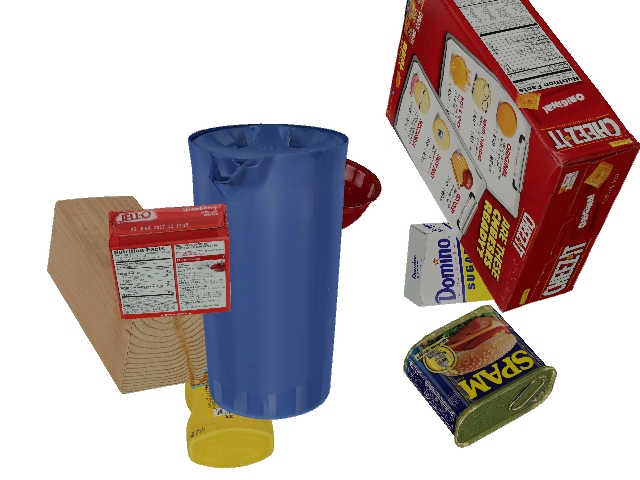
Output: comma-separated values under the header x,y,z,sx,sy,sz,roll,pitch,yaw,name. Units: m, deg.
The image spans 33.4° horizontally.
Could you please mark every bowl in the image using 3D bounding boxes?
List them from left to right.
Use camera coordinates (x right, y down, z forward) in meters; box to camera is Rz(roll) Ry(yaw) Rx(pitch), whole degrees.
x,y,z,sx,sy,sz,roll,pitch,yaw,name
-0.013,-0.050,1.236,0.162,0.055,0.162,7,27,-4,bowl

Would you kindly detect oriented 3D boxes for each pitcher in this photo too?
x,y,z,sx,sy,sz,roll,pitch,yaw,name
-0.039,0.021,0.925,0.149,0.243,0.145,-6,18,-21,pitcher

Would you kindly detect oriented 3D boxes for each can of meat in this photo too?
x,y,z,sx,sy,sz,roll,pitch,yaw,name
0.133,0.112,0.906,0.102,0.057,0.084,-25,52,-20,can of meat

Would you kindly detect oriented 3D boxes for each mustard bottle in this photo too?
x,y,z,sx,sy,sz,roll,pitch,yaw,name
-0.110,0.184,1.249,0.096,0.058,0.191,-5,29,-6,mustard bottle

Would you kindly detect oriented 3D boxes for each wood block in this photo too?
x,y,z,sx,sy,sz,roll,pitch,yaw,name
-0.191,0.047,1.060,0.090,0.091,0.206,-6,35,-34,wood block

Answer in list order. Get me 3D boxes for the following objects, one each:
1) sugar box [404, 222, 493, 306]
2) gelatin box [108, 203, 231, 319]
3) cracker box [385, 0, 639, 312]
x,y,z,sx,sy,sz,roll,pitch,yaw,name
0.189,0.024,1.272,0.176,0.093,0.048,-5,20,-24,sugar box
-0.095,0.014,0.679,0.073,0.030,0.089,-4,-35,-7,gelatin box
0.129,-0.083,0.782,0.072,0.214,0.164,-16,-35,-18,cracker box
